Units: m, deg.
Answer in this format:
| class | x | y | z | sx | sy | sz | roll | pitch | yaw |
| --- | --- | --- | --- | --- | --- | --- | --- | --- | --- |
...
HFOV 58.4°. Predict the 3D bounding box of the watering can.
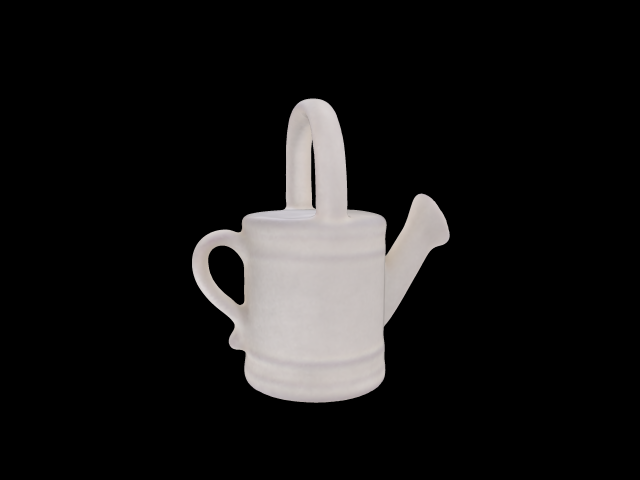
| class | x | y | z | sx | sy | sz | roll | pitch | yaw |
| --- | --- | --- | --- | --- | --- | --- | --- | --- | --- |
| watering can | 0.003 | 0.001 | 0.402 | 0.173 | 0.194 | 0.100 | -5 | 9 | -36 |
